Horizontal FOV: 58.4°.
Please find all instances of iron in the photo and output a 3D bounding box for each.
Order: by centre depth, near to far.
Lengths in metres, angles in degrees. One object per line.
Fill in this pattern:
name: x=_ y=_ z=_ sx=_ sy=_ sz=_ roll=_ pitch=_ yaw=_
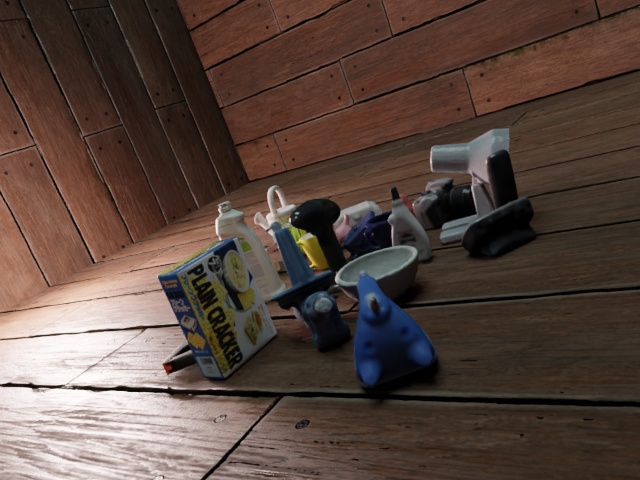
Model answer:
iron: x=0.086 y=0.113 z=0.864 sx=0.118 sy=0.141 sz=0.258 roll=-21 pitch=14 yaw=2

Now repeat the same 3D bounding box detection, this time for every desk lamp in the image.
desk lamp: x=0.335 y=-0.122 z=1.249 sx=0.202 sy=0.214 sz=0.118 roll=-16 pitch=15 yaw=21

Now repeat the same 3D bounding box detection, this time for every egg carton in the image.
egg carton: x=0.107 y=-0.059 z=1.651 sx=0.150 sy=0.069 sz=0.107 roll=-21 pitch=14 yaw=1

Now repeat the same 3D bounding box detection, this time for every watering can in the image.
watering can: x=-0.122 y=-0.071 z=1.771 sx=0.172 sy=0.194 sz=0.101 roll=-19 pitch=14 yaw=6

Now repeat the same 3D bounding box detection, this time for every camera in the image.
camera: x=0.321 y=-0.100 z=1.428 sx=0.136 sy=0.101 sz=0.143 roll=-5 pitch=21 yaw=48

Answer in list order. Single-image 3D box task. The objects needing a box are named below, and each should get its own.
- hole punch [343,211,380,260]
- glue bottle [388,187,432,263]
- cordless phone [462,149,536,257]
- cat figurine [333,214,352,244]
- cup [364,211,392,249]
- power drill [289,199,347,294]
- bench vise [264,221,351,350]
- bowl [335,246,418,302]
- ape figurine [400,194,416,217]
hole punch: x=0.104 y=-0.013 z=1.432 sx=0.101 sy=0.091 sz=0.108 roll=-19 pitch=14 yaw=10
glue bottle: x=0.179 y=-0.032 z=1.219 sx=0.078 sy=0.173 sz=0.037 roll=-16 pitch=15 yaw=19
cordless phone: x=0.334 y=-0.073 z=1.121 sx=0.148 sy=0.185 sz=0.094 roll=-25 pitch=14 yaw=-17
cat figurine: x=0.030 y=-0.026 z=1.532 sx=0.128 sy=0.118 sz=0.067 roll=-25 pitch=14 yaw=-15
cup: x=0.153 y=-0.005 z=1.321 sx=0.091 sy=0.095 sz=0.118 roll=-5 pitch=21 yaw=47
power drill: x=0.011 y=0.004 z=1.250 sx=0.075 sy=0.208 sz=0.230 roll=-16 pitch=14 yaw=18
bench vise: x=-0.020 y=0.069 z=1.022 sx=0.122 sy=0.220 sz=0.206 roll=-29 pitch=16 yaw=-30
bowl: x=0.118 y=0.077 z=1.098 sx=0.167 sy=0.075 sz=0.167 roll=-20 pitch=14 yaw=5
ape figurine: x=0.222 y=-0.076 z=1.498 sx=0.076 sy=0.092 sz=0.078 roll=-13 pitch=16 yaw=31
